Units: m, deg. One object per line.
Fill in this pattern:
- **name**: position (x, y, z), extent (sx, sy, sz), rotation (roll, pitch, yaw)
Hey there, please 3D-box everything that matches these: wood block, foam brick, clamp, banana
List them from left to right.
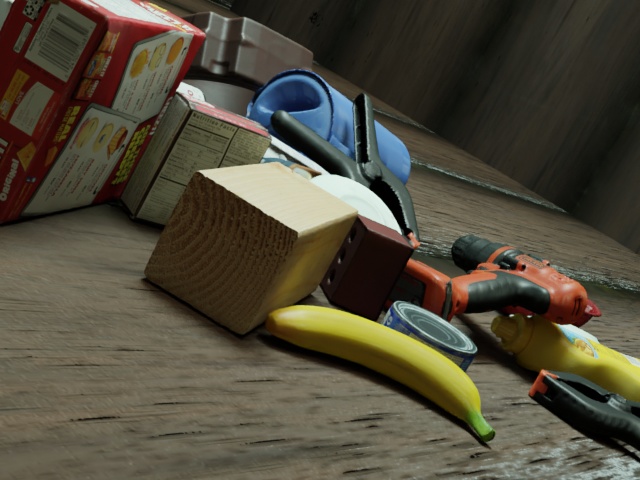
- **wood block**: position (-0.047, 0.000, 0.852), extent (0.091, 0.090, 0.206), rotation (30, 12, 9)
- **clamp**: position (0.039, -0.073, 1.193), extent (0.164, 0.036, 0.210), rotation (-11, 68, -44)
- **foam brick**: position (0.041, 0.024, 0.979), extent (0.051, 0.078, 0.053), rotation (22, 13, -20)
- **banana**: position (0.049, 0.089, 0.819), extent (0.197, 0.037, 0.069), rotation (26, 11, -10)
- **clamp**: position (0.281, 0.165, 1.018), extent (0.171, 0.039, 0.120), rotation (29, 11, 2)

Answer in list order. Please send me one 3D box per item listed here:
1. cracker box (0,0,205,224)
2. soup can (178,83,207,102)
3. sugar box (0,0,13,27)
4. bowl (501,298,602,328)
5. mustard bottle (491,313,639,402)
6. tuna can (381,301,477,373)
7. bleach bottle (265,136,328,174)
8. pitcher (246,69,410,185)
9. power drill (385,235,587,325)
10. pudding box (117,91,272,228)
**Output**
- **cracker box**: position (-0.183, -0.107, 0.813), extent (0.072, 0.164, 0.213), rotation (32, 13, 6)
- **soup can**: position (-0.191, -0.160, 1.238), extent (0.102, 0.068, 0.069), rotation (17, 16, -42)
- **sugar box**: position (-0.308, -0.208, 1.116), extent (0.048, 0.093, 0.176), rotation (28, 12, 1)
- **bowl**: position (0.264, 0.072, 1.322), extent (0.162, 0.055, 0.162), rotation (27, 12, -7)
- **mustard bottle**: position (0.260, 0.123, 1.098), extent (0.191, 0.058, 0.096), rotation (25, 11, -15)
- **tuna can**: position (0.092, 0.089, 0.926), extent (0.086, 0.034, 0.086), rotation (27, 12, -7)
- **bleach bottle**: position (0.004, -0.046, 1.222), extent (0.250, 0.068, 0.102), rotation (28, 18, -17)
- **pitcher**: position (0.026, -0.114, 1.378), extent (0.242, 0.145, 0.149), rotation (21, 55, -56)
- **power drill**: position (0.145, 0.038, 1.069), extent (0.187, 0.057, 0.185), rotation (-3, 19, -33)
- **pudding box**: position (-0.106, -0.061, 0.912), extent (0.089, 0.113, 0.039), rotation (18, 19, -40)
